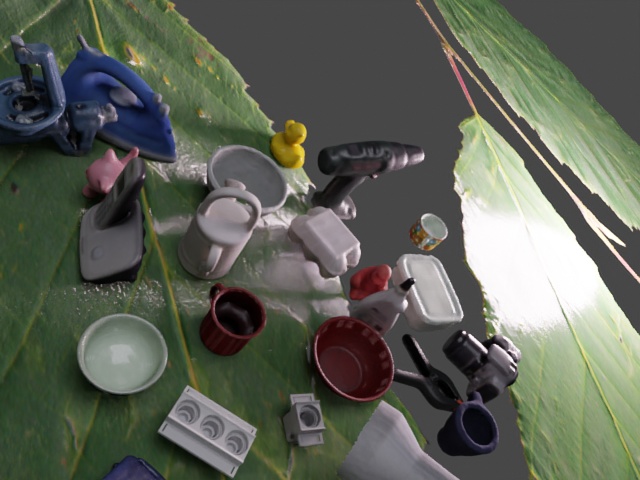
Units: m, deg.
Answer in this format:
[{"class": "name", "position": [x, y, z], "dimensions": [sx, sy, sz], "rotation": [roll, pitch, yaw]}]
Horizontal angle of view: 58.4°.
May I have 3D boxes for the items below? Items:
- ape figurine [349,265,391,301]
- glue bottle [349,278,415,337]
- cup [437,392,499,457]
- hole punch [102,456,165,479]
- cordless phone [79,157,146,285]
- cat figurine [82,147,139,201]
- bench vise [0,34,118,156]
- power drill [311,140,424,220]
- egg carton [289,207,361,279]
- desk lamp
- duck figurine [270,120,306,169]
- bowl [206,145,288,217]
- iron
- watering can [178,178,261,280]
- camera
[{"class": "ape figurine", "position": [0.107, 0.080, 1.136], "dimensions": [0.078, 0.092, 0.076], "rotation": [37, 44, -2]}, {"class": "glue bottle", "position": [0.125, 0.119, 1.058], "dimensions": [0.078, 0.173, 0.037], "rotation": [39, 44, 0]}, {"class": "cup", "position": [0.256, 0.336, 1.026], "dimensions": [0.092, 0.094, 0.118], "rotation": [27, 45, -12]}, {"class": "hole punch", "position": [-0.233, 0.329, 0.712], "dimensions": [0.108, 0.091, 0.101], "rotation": [42, 44, 3]}, {"class": "cordless phone", "position": [-0.308, -0.028, 0.882], "dimensions": [0.094, 0.184, 0.147], "rotation": [4, 54, -31]}, {"class": "cat figurine", "position": [-0.349, -0.113, 0.971], "dimensions": [0.067, 0.117, 0.128], "rotation": [36, 44, -3]}, {"class": "bench vise", "position": [-0.443, -0.243, 0.939], "dimensions": [0.208, 0.219, 0.121], "rotation": [-22, 69, -42]}, {"class": "power drill", "position": [0.081, -0.132, 1.205], "dimensions": [0.230, 0.208, 0.075], "rotation": [-1, 56, -34]}, {"class": "egg carton", "position": [0.011, 0.004, 1.149], "dimensions": [0.150, 0.069, 0.107], "rotation": [49, 45, 10]}, {"class": "desk lamp", "position": [0.101, 0.354, 0.824], "dimensions": [0.203, 0.213, 0.118], "rotation": [43, 44, 4]}, {"class": "duck figurine", "position": [-0.059, -0.218, 1.269], "dimensions": [0.078, 0.086, 0.104], "rotation": [-3, 58, -35]}, {"class": "bowl", "position": [-0.152, -0.102, 1.123], "dimensions": [0.168, 0.074, 0.167], "rotation": [18, 48, -21]}, {"class": "iron", "position": [-0.360, -0.261, 1.065], "dimensions": [0.258, 0.141, 0.119], "rotation": [32, 44, -7]}, {"class": "watering can", "position": [-0.166, -0.030, 0.970], "dimensions": [0.101, 0.193, 0.172], "rotation": [4, 54, -31]}, {"class": "camera", "position": [0.326, 0.233, 1.151], "dimensions": [0.137, 0.100, 0.143], "rotation": [43, 44, 4]}]
